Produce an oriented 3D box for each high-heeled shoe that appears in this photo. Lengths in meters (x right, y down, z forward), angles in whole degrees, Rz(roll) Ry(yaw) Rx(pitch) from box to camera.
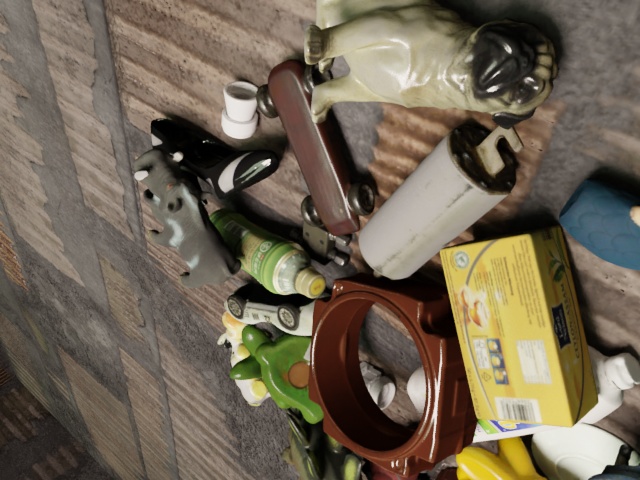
[{"bbox_3d":[-0.145,-0.125,0.704,0.249,0.086,0.145,-15,104,51],"label":"high-heeled shoe"}]

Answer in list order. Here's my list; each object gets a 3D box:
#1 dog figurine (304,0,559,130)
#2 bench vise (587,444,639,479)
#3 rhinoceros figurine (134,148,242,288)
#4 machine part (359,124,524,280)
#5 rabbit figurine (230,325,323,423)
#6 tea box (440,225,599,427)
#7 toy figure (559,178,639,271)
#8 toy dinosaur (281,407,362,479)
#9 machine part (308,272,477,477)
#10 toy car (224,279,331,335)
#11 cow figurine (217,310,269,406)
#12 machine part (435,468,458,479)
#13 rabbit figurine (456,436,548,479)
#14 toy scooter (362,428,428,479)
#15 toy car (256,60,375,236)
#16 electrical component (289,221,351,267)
[{"bbox_3d":[0.089,-0.177,0.449,0.191,0.172,0.121,2,166,4],"label":"dog figurine"},{"bbox_3d":[0.286,0.226,0.440,0.129,0.240,0.223,25,150,25],"label":"bench vise"},{"bbox_3d":[-0.175,-0.025,0.686,0.190,0.073,0.112,60,151,-3],"label":"rhinoceros figurine"},{"bbox_3d":[0.108,-0.031,0.531,0.079,0.079,0.243,47,141,7],"label":"machine part"},{"bbox_3d":[-0.054,0.199,0.817,0.159,0.121,0.170,17,165,-8],"label":"rabbit figurine"},{"bbox_3d":[0.185,0.078,0.504,0.098,0.068,0.169,-11,88,47],"label":"tea box"},{"bbox_3d":[0.267,0.010,0.422,0.154,0.064,0.057,36,101,12],"label":"toy figure"},{"bbox_3d":[0.015,0.360,0.820,0.472,0.105,0.198,40,147,51],"label":"toy dinosaur"},{"bbox_3d":[0.078,0.147,0.621,0.202,0.087,0.200,11,100,48],"label":"machine part"},{"bbox_3d":[-0.062,0.095,0.794,0.202,0.073,0.056,2,119,43],"label":"toy car"},{"bbox_3d":[-0.127,0.201,0.931,0.167,0.068,0.098,64,146,16],"label":"cow figurine"},{"bbox_3d":[0.225,0.415,0.771,0.180,0.056,0.179,25,135,28],"label":"machine part"},{"bbox_3d":[0.237,0.307,0.631,0.173,0.122,0.162,118,133,-69],"label":"rabbit figurine"},{"bbox_3d":[0.102,0.330,0.813,0.135,0.075,0.183,27,131,28],"label":"toy scooter"},{"bbox_3d":[-0.001,-0.102,0.604,0.089,0.053,0.202,-14,105,38],"label":"toy car"},{"bbox_3d":[-0.001,-0.002,0.703,0.094,0.021,0.063,28,135,28],"label":"electrical component"}]
